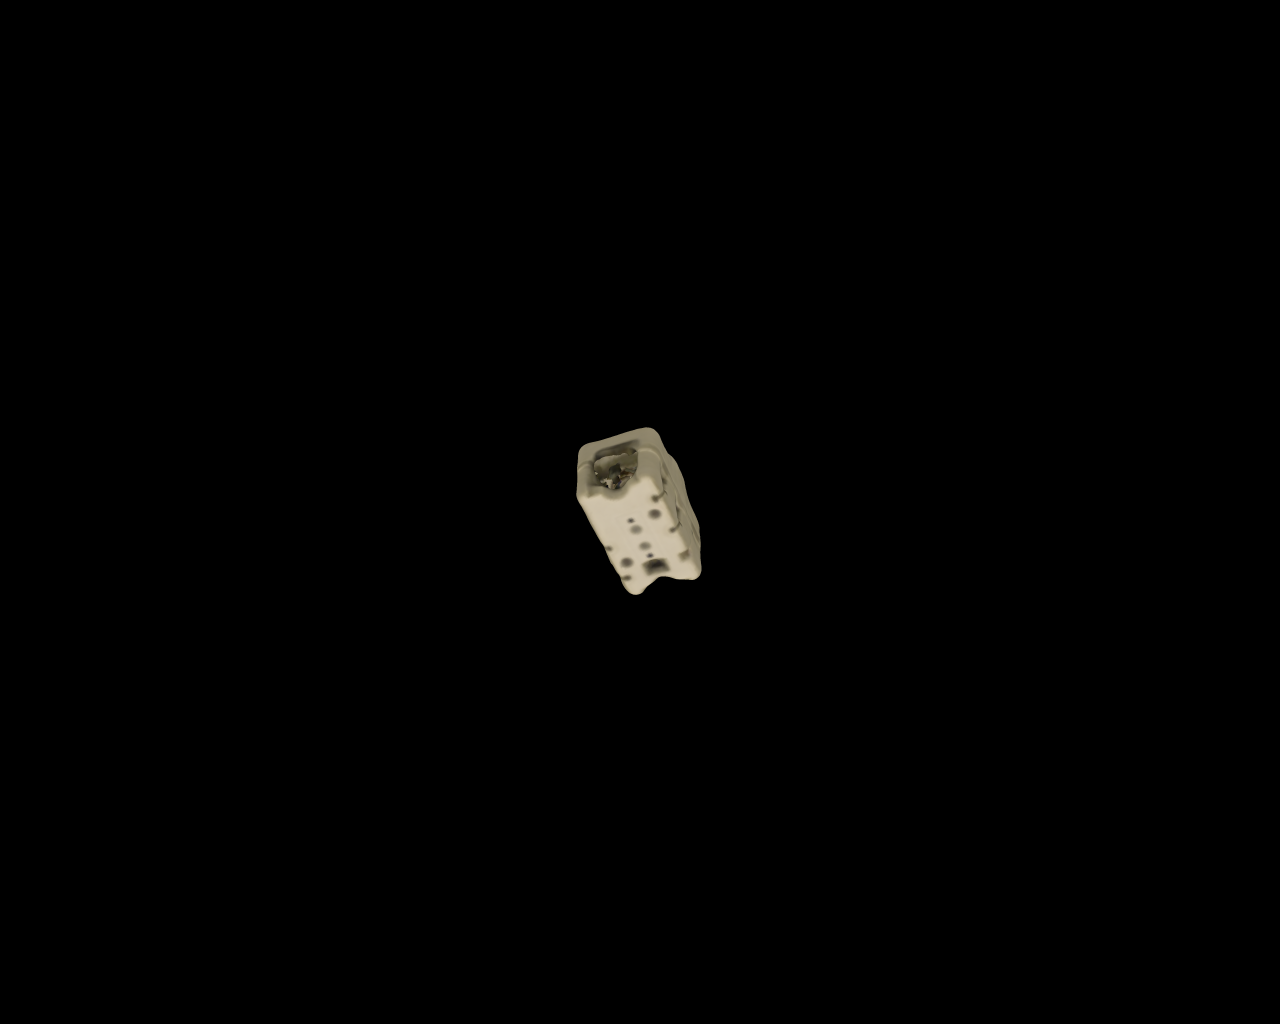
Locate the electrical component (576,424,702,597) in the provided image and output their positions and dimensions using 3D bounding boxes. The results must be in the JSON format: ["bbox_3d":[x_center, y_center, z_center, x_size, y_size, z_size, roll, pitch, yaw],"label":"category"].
[{"bbox_3d":[0.001,-0.003,0.650,0.050,0.089,0.056,-16,39,13],"label":"electrical component"}]
